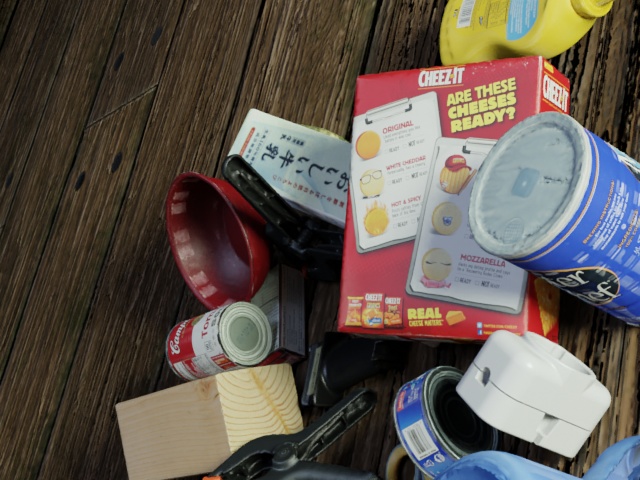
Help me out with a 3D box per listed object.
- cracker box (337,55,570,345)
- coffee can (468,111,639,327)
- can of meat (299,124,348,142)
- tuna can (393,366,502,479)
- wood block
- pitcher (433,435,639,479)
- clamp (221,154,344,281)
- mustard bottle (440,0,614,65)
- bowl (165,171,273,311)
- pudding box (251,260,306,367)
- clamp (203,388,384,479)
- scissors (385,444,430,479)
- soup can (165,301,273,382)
[{"bbox_3d":[0.106,-0.026,0.841,0.164,0.072,0.214,-1,80,33],"label":"cracker box"},{"bbox_3d":[0.186,-0.012,0.726,0.103,0.140,0.103,-38,39,39],"label":"coffee can"},{"bbox_3d":[-0.013,-0.078,1.176,0.102,0.057,0.084,21,85,60],"label":"can of meat"},{"bbox_3d":[0.098,0.140,0.809,0.034,0.086,0.086,-38,39,37],"label":"tuna can"},{"bbox_3d":[-0.115,0.189,1.080,0.207,0.090,0.091,-23,75,49],"label":"wood block"},{"bbox_3d":[0.160,0.180,0.524,0.145,0.242,0.149,-57,24,17],"label":"pitcher"},{"bbox_3d":[-0.007,0.001,1.032,0.165,0.210,0.036,31,76,19],"label":"clamp"},{"bbox_3d":[0.189,-0.204,0.947,0.192,0.058,0.096,-2,68,57],"label":"mustard bottle"},{"bbox_3d":[-0.098,-0.001,1.132,0.162,0.055,0.162,30,130,43],"label":"bowl"},{"bbox_3d":[-0.054,0.091,1.134,0.090,0.039,0.113,-37,43,39],"label":"pudding box"},{"bbox_3d":[-0.019,0.200,0.923,0.171,0.039,0.120,-27,26,5],"label":"clamp"},{"bbox_3d":[0.080,0.226,0.833,0.096,0.016,0.201,-36,37,46],"label":"scissors"},{"bbox_3d":[-0.104,0.106,1.095,0.102,0.068,0.068,-23,50,48],"label":"soup can"}]
